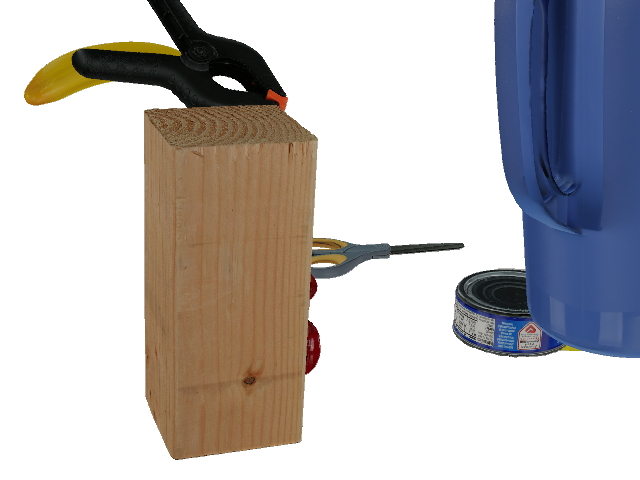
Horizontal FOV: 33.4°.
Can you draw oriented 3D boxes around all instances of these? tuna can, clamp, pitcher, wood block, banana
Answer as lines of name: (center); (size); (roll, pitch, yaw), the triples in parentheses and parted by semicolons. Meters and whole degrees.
tuna can: (0.140, 0.051, 0.778); (0.086, 0.034, 0.086); (0, 21, 0)
clamp: (-0.102, -0.152, 0.871); (0.171, 0.120, 0.039); (23, -27, -4)
pitcher: (0.157, -0.062, 0.558); (0.149, 0.243, 0.145); (-3, 23, 2)
wood block: (-0.062, 0.025, 0.685); (0.090, 0.206, 0.090); (-4, 22, -19)
banana: (-0.196, -0.164, 1.041); (0.197, 0.070, 0.037); (-6, -39, -31)

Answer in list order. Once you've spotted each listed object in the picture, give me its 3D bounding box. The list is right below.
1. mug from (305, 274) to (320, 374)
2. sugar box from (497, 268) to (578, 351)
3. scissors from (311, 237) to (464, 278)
mug: (-0.043, 0.075, 0.921); (0.117, 0.081, 0.093); (27, 34, 36)
sugar box: (0.298, 0.084, 1.271); (0.176, 0.093, 0.048); (0, 18, -4)
scissors: (0.059, 0.019, 1.178); (0.202, 0.016, 0.096); (2, 24, 5)
